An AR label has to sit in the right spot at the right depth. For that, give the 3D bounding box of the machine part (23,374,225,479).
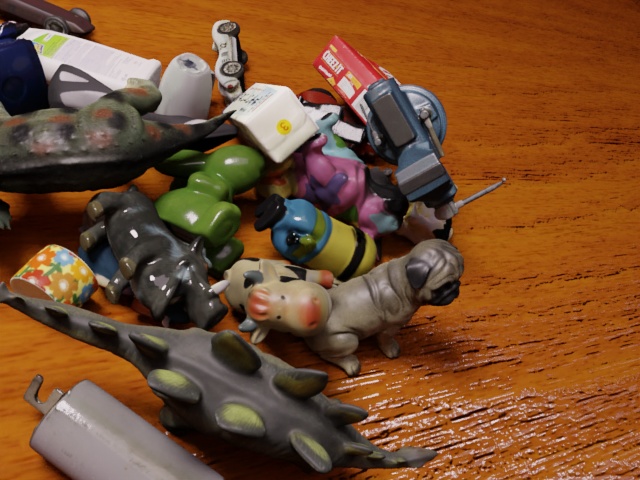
[{"bbox_3d":[-0.178,0.210,0.504,0.243,0.079,0.079,33,47,3],"label":"machine part"}]

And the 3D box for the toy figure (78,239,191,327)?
[{"bbox_3d":[-0.210,0.049,0.631,0.154,0.058,0.064,39,79,3],"label":"toy figure"}]

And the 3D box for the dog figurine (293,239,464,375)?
[{"bbox_3d":[0.066,0.067,0.659,0.172,0.190,0.121,-14,61,-31],"label":"dog figurine"}]

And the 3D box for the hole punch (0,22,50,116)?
[{"bbox_3d":[-0.423,-0.206,0.704,0.092,0.115,0.142,44,48,1],"label":"hole punch"}]

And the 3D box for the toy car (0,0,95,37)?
[{"bbox_3d":[-0.463,-0.362,0.848,0.202,0.053,0.089,21,29,-9],"label":"toy car"}]

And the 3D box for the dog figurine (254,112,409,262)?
[{"bbox_3d":[0.022,-0.062,0.806,0.219,0.192,0.108,55,27,-21],"label":"dog figurine"}]

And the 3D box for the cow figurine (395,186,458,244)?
[{"bbox_3d":[0.190,-0.058,0.903,0.098,0.068,0.167,32,50,-7],"label":"cow figurine"}]

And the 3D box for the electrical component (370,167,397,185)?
[{"bbox_3d":[0.101,-0.093,0.920,0.094,0.021,0.063,-24,67,-38],"label":"electrical component"}]

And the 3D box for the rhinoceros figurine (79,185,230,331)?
[{"bbox_3d":[-0.177,0.024,0.584,0.190,0.073,0.112,47,38,17],"label":"rhinoceros figurine"}]

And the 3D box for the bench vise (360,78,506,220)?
[{"bbox_3d":[0.153,-0.142,0.812,0.223,0.129,0.240,48,22,-1],"label":"bench vise"}]

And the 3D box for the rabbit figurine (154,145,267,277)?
[{"bbox_3d":[-0.145,-0.058,0.714,0.159,0.121,0.170,21,59,20],"label":"rabbit figurine"}]

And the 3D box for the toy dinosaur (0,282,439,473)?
[{"bbox_3d":[-0.089,0.139,0.510,0.471,0.198,0.105,21,66,-10],"label":"toy dinosaur"}]

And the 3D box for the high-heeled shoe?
[{"bbox_3d":[-0.249,-0.188,0.760,0.249,0.086,0.145,-9,84,-11],"label":"high-heeled shoe"}]

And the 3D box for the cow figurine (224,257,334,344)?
[{"bbox_3d":[-0.052,0.061,0.604,0.127,0.195,0.085,5,93,-32],"label":"cow figurine"}]

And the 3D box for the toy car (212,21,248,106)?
[{"bbox_3d":[-0.154,-0.301,0.927,0.056,0.073,0.202,-11,55,1],"label":"toy car"}]

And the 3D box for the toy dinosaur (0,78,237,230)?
[{"bbox_3d":[-0.277,-0.098,0.597,0.405,0.131,0.192,-13,44,-13],"label":"toy dinosaur"}]

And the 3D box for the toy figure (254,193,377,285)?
[{"bbox_3d":[-0.001,0.001,0.722,0.180,0.089,0.082,35,51,-32],"label":"toy figure"}]

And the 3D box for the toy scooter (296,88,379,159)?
[{"bbox_3d":[0.025,-0.178,0.920,0.184,0.075,0.135,30,49,-6],"label":"toy scooter"}]

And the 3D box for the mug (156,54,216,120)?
[{"bbox_3d":[-0.199,-0.233,0.833,0.081,0.107,0.109,42,50,9],"label":"mug"}]

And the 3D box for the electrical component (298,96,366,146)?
[{"bbox_3d":[0.013,-0.177,0.851,0.119,0.047,0.074,14,84,7],"label":"electrical component"}]
